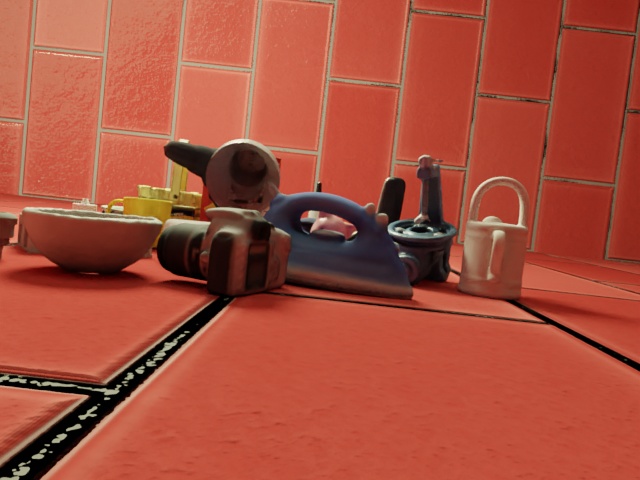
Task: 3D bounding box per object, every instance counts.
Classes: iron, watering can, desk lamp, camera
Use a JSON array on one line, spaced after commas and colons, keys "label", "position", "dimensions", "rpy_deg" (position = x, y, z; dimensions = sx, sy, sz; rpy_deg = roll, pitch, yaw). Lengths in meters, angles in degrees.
[{"label": "iron", "position": [0.018, -0.003, 0.835], "dimensions": [0.257, 0.141, 0.119], "rpy_deg": [8, 4, 23]}, {"label": "watering can", "position": [0.286, -0.007, 0.944], "dimensions": [0.101, 0.194, 0.172], "rpy_deg": [6, 3, -10]}, {"label": "desk lamp", "position": [-0.131, -0.065, 0.993], "dimensions": [0.118, 0.213, 0.203], "rpy_deg": [6, 3, -4]}, {"label": "camera", "position": [-0.123, 0.008, 0.727], "dimensions": [0.136, 0.101, 0.143], "rpy_deg": [8, 4, 22]}]

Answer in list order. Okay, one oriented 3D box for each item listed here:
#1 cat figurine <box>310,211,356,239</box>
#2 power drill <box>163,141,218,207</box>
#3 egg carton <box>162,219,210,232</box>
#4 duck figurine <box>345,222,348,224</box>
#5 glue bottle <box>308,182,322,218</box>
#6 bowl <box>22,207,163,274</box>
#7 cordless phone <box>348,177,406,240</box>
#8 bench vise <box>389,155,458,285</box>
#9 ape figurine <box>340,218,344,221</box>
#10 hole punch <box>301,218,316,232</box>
[{"label": "cat figurine", "position": [-0.005, -0.003, 0.995], "dimensions": [0.127, 0.118, 0.067], "rpy_deg": [8, 4, 27]}, {"label": "power drill", "position": [-0.202, -0.078, 1.133], "dimensions": [0.230, 0.208, 0.075], "rpy_deg": [4, 4, -29]}, {"label": "egg carton", "position": [-0.191, 0.007, 0.899], "dimensions": [0.107, 0.069, 0.150], "rpy_deg": [4, 4, -28]}, {"label": "duck figurine", "position": [0.041, 0.000, 1.315], "dimensions": [0.105, 0.086, 0.077], "rpy_deg": [4, 4, -31]}, {"label": "glue bottle", "position": [-0.010, -0.053, 1.368], "dimensions": [0.037, 0.173, 0.078], "rpy_deg": [6, 3, -2]}, {"label": "bowl", "position": [-0.290, 0.003, 0.731], "dimensions": [0.167, 0.075, 0.167], "rpy_deg": [6, 3, 0]}, {"label": "cordless phone", "position": [0.101, -0.029, 1.059], "dimensions": [0.093, 0.185, 0.148], "rpy_deg": [9, 4, 41]}, {"label": "bench vise", "position": [0.184, -0.035, 1.025], "dimensions": [0.121, 0.220, 0.208], "rpy_deg": [7, 3, 11]}, {"label": "ape figurine", "position": [0.041, -0.011, 1.450], "dimensions": [0.076, 0.092, 0.077], "rpy_deg": [3, 4, -41]}, {"label": "hole punch", "position": [0.010, 0.004, 1.137], "dimensions": [0.101, 0.091, 0.108], "rpy_deg": [4, 4, -34]}]
